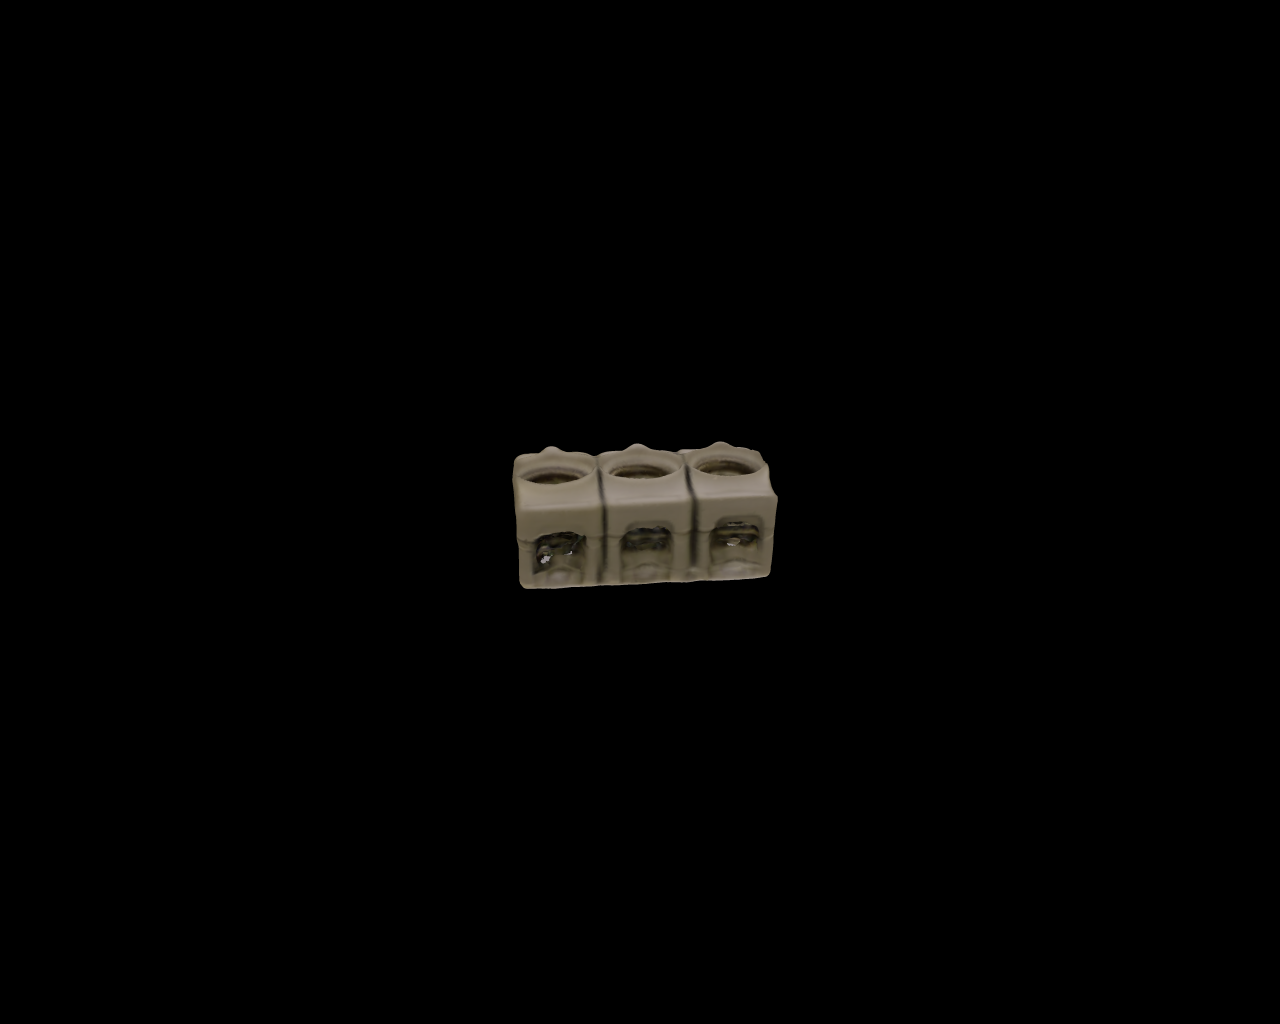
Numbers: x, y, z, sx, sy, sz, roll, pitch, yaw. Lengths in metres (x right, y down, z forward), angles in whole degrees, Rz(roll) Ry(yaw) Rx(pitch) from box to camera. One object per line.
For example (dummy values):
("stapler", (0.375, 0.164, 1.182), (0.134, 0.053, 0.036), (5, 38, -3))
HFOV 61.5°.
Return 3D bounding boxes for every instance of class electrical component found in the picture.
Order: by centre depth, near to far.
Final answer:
("electrical component", (0.001, -0.003, 0.650), (0.150, 0.061, 0.090), (-2, 24, -5))
